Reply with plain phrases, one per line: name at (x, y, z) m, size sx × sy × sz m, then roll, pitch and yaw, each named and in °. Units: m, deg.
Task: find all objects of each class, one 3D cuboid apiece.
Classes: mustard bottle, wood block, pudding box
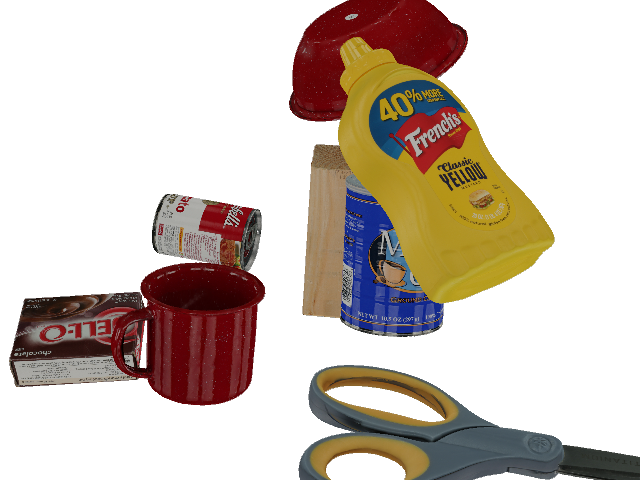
mustard bottle at (0.066, -0.056, 0.703) m, size 0.096 × 0.192 × 0.058 m, roll -19°, pitch -22°, yaw -29°
wood block at (0.028, -0.011, 1.384) m, size 0.090 × 0.206 × 0.090 m, roll 5°, pitch 25°, yaw 2°
pudding box at (-0.220, 0.090, 0.978) m, size 0.113 × 0.039 × 0.090 m, roll -5°, pitch 33°, yaw -2°

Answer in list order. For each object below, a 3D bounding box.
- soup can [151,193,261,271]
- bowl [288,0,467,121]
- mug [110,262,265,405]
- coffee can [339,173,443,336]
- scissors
soup can at (-0.121, -0.009, 1.141) m, size 0.102 × 0.068 × 0.068 m, roll 11°, pitch 2°, yaw 10°
bowl at (0.038, -0.164, 0.891) m, size 0.162 × 0.055 × 0.162 m, roll -20°, pitch 28°, yaw 11°
mug at (-0.101, 0.073, 0.804) m, size 0.117 × 0.081 × 0.093 m, roll -8°, pitch 25°, yaw -30°
coffee can at (0.072, 0.011, 1.034) m, size 0.103 × 0.140 × 0.103 m, roll 2°, pitch 14°, yaw -1°
scissors at (0.079, 0.099, 0.449) m, size 0.202 × 0.016 × 0.096 m, roll 16°, pitch 34°, yaw 23°
